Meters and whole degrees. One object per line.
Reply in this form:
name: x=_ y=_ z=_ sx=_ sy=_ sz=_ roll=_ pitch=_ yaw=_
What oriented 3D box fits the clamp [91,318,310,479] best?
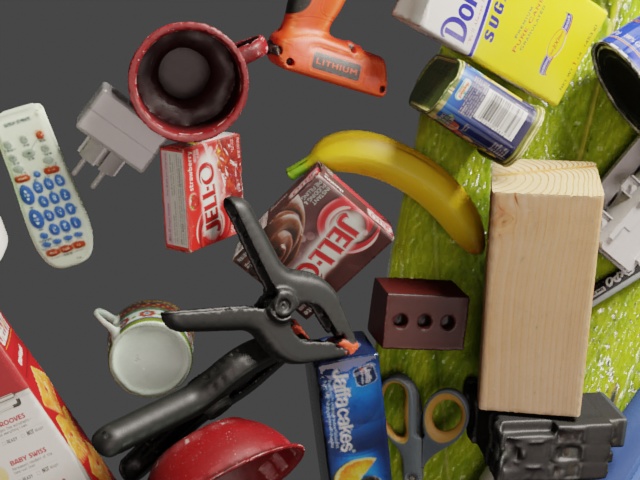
clamp: x=-0.101 y=0.135 z=0.914 sx=0.210 sy=0.164 sz=0.036 roll=-36 pitch=76 yaw=-7

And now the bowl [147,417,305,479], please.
bowl: x=-0.095 y=0.204 z=0.941 sx=0.162 sy=0.162 sz=0.055 roll=-33 pitch=69 yaw=0

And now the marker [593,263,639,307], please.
marker: x=0.285 y=0.036 z=1.008 sx=0.121 sy=0.020 sz=0.020 roll=-31 pitch=109 yaw=-1

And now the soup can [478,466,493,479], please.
soup can: x=0.180 y=0.249 z=1.024 sx=0.068 sy=0.068 sz=0.102 roll=28 pitch=99 yaw=-17

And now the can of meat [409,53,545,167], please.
can of meat: x=0.128 y=-0.111 z=0.895 sx=0.084 sy=0.102 sz=0.057 roll=30 pitch=97 yaw=-15

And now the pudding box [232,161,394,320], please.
pudding box: x=-0.006 y=0.001 z=0.923 sx=0.090 sy=0.039 sz=0.114 roll=40 pitch=112 yaw=-18

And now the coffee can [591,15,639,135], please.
coffee can: x=0.321 y=-0.163 z=0.913 sx=0.140 sy=0.103 sz=0.102 roll=-33 pitch=109 yaw=0

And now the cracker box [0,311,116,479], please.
cracker box: x=-0.297 y=0.183 z=0.918 sx=0.164 sy=0.072 sz=0.213 roll=-30 pitch=108 yaw=-2

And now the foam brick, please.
foam brick: x=0.088 y=0.066 z=0.964 sx=0.078 sy=0.051 sz=0.053 roll=2 pitch=105 yaw=-11

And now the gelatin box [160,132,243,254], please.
gelatin box: x=-0.097 y=-0.041 z=0.889 sx=0.030 sy=0.073 sz=0.089 roll=10 pitch=110 yaw=34

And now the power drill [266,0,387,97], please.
power drill: x=0.043 y=-0.217 z=0.873 sx=0.184 sy=0.057 sz=0.188 roll=13 pitch=101 yaw=-16

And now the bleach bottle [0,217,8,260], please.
bleach bottle: x=-0.314 y=-0.096 z=0.817 sx=0.068 sy=0.102 sz=0.251 roll=-16 pitch=109 yaw=-4

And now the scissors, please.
scissors: x=0.106 y=0.216 z=1.015 sx=0.096 sy=0.016 sz=0.202 roll=-9 pitch=109 yaw=18

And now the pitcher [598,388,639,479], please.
pitcher: x=0.323 y=0.214 z=1.004 sx=0.145 sy=0.149 sz=0.243 roll=28 pitch=96 yaw=-17

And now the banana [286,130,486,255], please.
banana: x=0.073 y=-0.050 z=0.939 sx=0.197 sy=0.037 sz=0.070 roll=23 pitch=129 yaw=-13

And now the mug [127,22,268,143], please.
mug: x=-0.097 y=-0.136 z=0.856 sx=0.117 sy=0.081 sz=0.093 roll=-27 pitch=109 yaw=-2

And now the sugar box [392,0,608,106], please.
sugar box: x=0.151 y=-0.186 z=0.876 sx=0.175 sy=0.048 sz=0.093 roll=19 pitch=102 yaw=-39

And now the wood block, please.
wood block: x=0.189 y=0.041 z=0.932 sx=0.091 sy=0.090 sz=0.206 roll=3 pitch=113 yaw=8

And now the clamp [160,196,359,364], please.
clamp: x=-0.046 y=0.059 z=0.886 sx=0.171 sy=0.039 sz=0.120 roll=41 pitch=81 yaw=-18
